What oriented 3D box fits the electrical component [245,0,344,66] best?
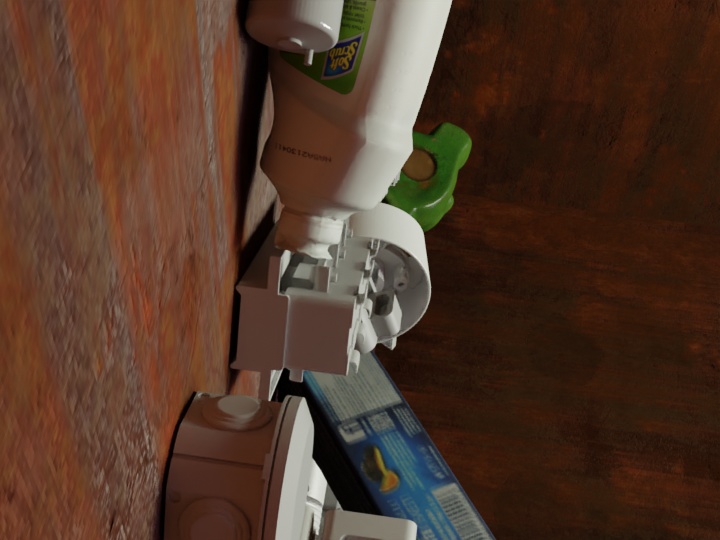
[{"bbox_3d":[-0.025,-0.130,0.461,0.040,0.040,0.078,80,17,-80],"label":"electrical component"}]

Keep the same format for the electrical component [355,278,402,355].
[{"bbox_3d":[-0.019,0.018,0.697,0.058,0.078,0.057,-80,155,-48],"label":"electrical component"}]

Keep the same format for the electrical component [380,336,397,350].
[{"bbox_3d":[-0.013,0.036,0.814,0.063,0.081,0.042,-48,158,-28],"label":"electrical component"}]

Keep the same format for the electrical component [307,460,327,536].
[{"bbox_3d":[-0.046,0.155,0.763,0.043,0.043,0.081,93,6,-60],"label":"electrical component"}]

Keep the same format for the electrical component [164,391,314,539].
[{"bbox_3d":[-0.049,0.091,0.453,0.080,0.051,0.080,8,90,-87],"label":"electrical component"}]

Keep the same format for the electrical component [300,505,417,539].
[{"bbox_3d":[-0.029,0.206,0.615,0.060,0.105,0.186,-79,176,-47],"label":"electrical component"}]

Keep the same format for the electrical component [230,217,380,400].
[{"bbox_3d":[-0.026,0.014,0.587,0.121,0.063,0.078,-73,170,-71],"label":"electrical component"}]

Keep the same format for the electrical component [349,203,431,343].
[{"bbox_3d":[0.000,0.000,0.753,0.099,0.099,0.064,93,-1,-55],"label":"electrical component"}]

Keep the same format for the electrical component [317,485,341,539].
[{"bbox_3d":[-0.036,0.189,0.891,0.186,0.060,0.105,68,29,-84],"label":"electrical component"}]

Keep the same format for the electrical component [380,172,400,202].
[{"bbox_3d":[0.003,-0.105,0.864,0.150,0.062,0.089,-62,159,-82],"label":"electrical component"}]
